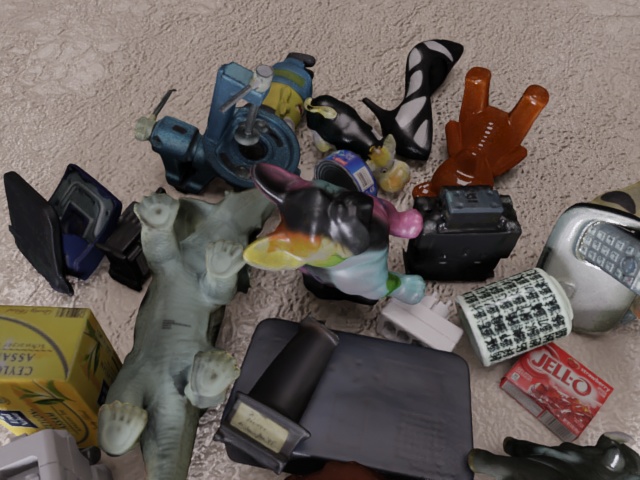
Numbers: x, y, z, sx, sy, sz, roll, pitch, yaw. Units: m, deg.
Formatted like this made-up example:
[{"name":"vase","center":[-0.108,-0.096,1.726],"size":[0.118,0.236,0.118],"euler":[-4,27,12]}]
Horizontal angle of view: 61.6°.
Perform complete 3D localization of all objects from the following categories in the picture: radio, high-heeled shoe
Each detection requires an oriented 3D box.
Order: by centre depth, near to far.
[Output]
[{"name":"radio","center":[0.030,0.163,0.528],"size":[0.230,0.073,0.131],"euler":[10,53,4]},{"name":"high-heeled shoe","center":[0.178,-0.217,0.814],"size":[0.249,0.086,0.145],"euler":[-38,65,-20]}]

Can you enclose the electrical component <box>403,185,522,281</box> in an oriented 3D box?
[{"name":"electrical component","center":[0.161,-0.006,0.621],"size":[0.115,0.134,0.058],"euler":[-4,54,-3]}]

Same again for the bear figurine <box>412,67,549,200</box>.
[{"name":"bear figurine","center":[0.209,-0.121,0.715],"size":[0.120,0.131,0.196],"euler":[26,50,17]}]

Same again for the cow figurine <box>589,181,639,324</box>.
[{"name":"cow figurine","center":[0.388,0.023,0.640],"size":[0.127,0.085,0.195],"euler":[-11,57,-18]}]

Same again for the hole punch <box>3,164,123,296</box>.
[{"name":"hole punch","center":[-0.299,-0.019,0.629],"size":[0.142,0.115,0.092],"euler":[34,36,23]}]

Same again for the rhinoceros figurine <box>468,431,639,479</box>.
[{"name":"rhinoceros figurine","center":[0.215,0.207,0.468],"size":[0.190,0.112,0.073],"euler":[7,67,-39]}]

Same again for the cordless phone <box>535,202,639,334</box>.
[{"name":"cordless phone","center":[0.317,0.057,0.555],"size":[0.089,0.146,0.184],"euler":[-4,32,-24]}]

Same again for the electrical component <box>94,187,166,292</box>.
[{"name":"electrical component","center":[-0.207,-0.007,0.644],"size":[0.048,0.074,0.119],"euler":[24,53,15]}]

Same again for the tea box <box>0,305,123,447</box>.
[{"name":"tea box","center":[-0.236,0.128,0.481],"size":[0.098,0.169,0.068],"euler":[1,53,0]}]

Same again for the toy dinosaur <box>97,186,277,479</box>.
[{"name":"toy dinosaur","center":[-0.134,0.098,0.527],"size":[0.131,0.192,0.405],"euler":[13,68,-3]}]

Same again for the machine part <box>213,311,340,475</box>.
[{"name":"machine part","center":[-0.029,0.131,0.482],"size":[0.084,0.039,0.139],"euler":[18,57,22]}]

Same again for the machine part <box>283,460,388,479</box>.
[{"name":"machine part","center":[0.009,0.261,0.407],"size":[0.179,0.056,0.179],"euler":[-31,40,31]}]

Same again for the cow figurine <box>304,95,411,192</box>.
[{"name":"cow figurine","center":[0.051,-0.135,0.726],"size":[0.167,0.098,0.068],"euler":[39,87,25]}]

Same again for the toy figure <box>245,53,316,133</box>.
[{"name":"toy figure","center":[-0.062,-0.198,0.788],"size":[0.089,0.082,0.180],"euler":[4,59,24]}]

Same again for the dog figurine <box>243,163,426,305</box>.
[{"name":"dog figurine","center":[-0.001,-0.002,0.526],"size":[0.192,0.219,0.108],"euler":[-4,76,43]}]

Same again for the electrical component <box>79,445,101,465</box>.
[{"name":"electrical component","center":[-0.240,0.200,0.476],"size":[0.094,0.063,0.021],"euler":[-26,63,32]}]

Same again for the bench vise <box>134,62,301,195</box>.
[{"name":"bench vise","center":[-0.113,-0.133,0.648],"size":[0.224,0.240,0.129],"euler":[31,60,-3]}]
